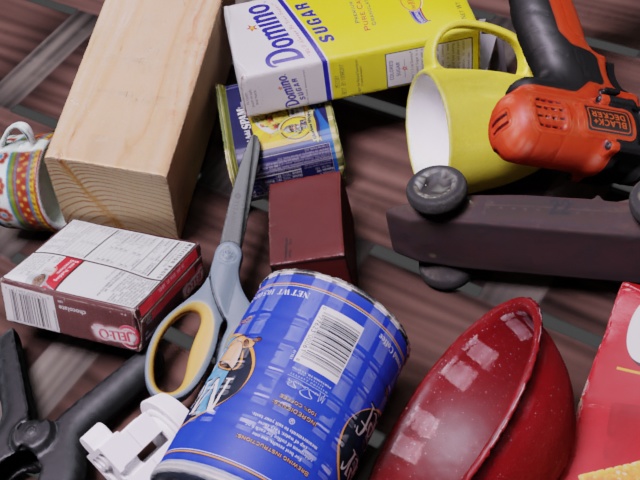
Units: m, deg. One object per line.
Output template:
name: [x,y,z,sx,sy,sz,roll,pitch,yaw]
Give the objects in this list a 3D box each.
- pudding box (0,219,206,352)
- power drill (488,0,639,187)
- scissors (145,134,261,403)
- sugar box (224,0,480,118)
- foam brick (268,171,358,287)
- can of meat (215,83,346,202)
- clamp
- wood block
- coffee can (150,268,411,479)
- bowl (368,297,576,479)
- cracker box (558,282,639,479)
pudding box: [-0.150,0.029,0.742,0.114,0.039,0.089,12,34,21]
power drill: [0.189,-0.124,0.720,0.184,0.057,0.187,7,62,-24]
scissors: [-0.047,0.026,0.717,0.096,0.016,0.201,24,68,8]
sugar box: [0.022,-0.150,0.792,0.176,0.048,0.093,-11,47,-4]
foam brick: [-0.005,0.001,0.734,0.053,0.051,0.078,-9,49,9]
can of meat: [-0.030,-0.081,0.806,0.084,0.057,0.102,-13,49,1]
clamp: [-0.168,0.127,0.681,0.120,0.039,0.171,-6,50,13]
wood block: [-0.129,-0.113,0.812,0.090,0.091,0.206,10,59,4]
coffee can: [-0.020,0.102,0.619,0.103,0.103,0.140,13,55,24]
bowl: [0.088,0.111,0.578,0.055,0.162,0.162,34,59,-7]
cracker box: [0.210,0.134,0.552,0.164,0.072,0.213,12,54,24]
